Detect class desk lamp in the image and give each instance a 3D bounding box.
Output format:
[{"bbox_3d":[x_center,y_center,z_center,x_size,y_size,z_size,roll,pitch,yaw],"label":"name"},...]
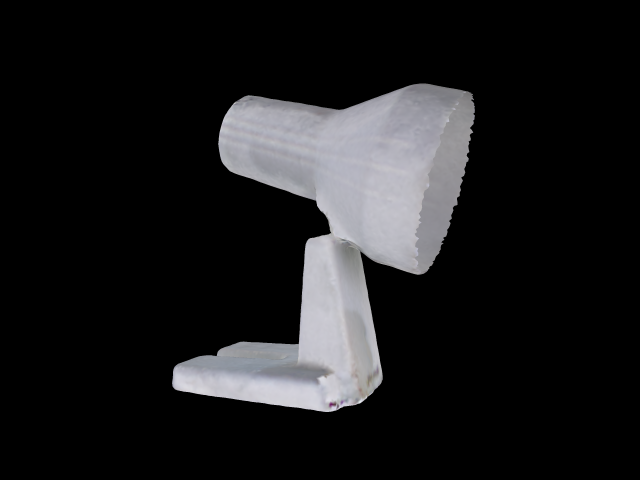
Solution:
[{"bbox_3d":[0.004,0.001,0.400,0.202,0.213,0.118,0,0,21],"label":"desk lamp"}]
